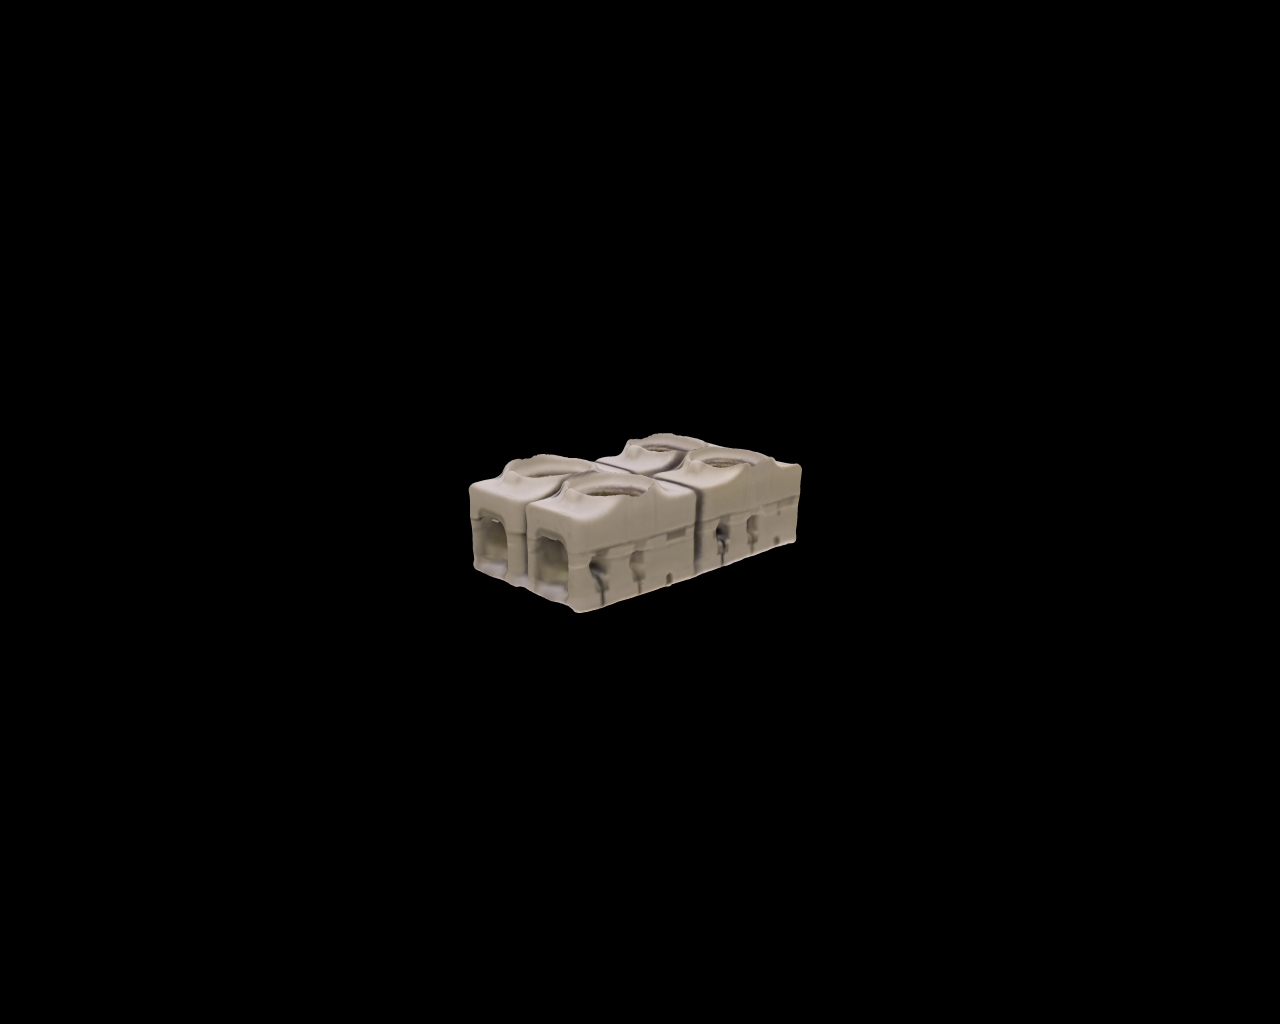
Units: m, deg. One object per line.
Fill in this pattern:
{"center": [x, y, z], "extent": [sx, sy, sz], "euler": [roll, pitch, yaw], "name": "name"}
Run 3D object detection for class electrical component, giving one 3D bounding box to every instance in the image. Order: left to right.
{"center": [0.001, -0.003, 0.650], "extent": [0.186, 0.060, 0.105], "euler": [-15, 22, -40], "name": "electrical component"}
